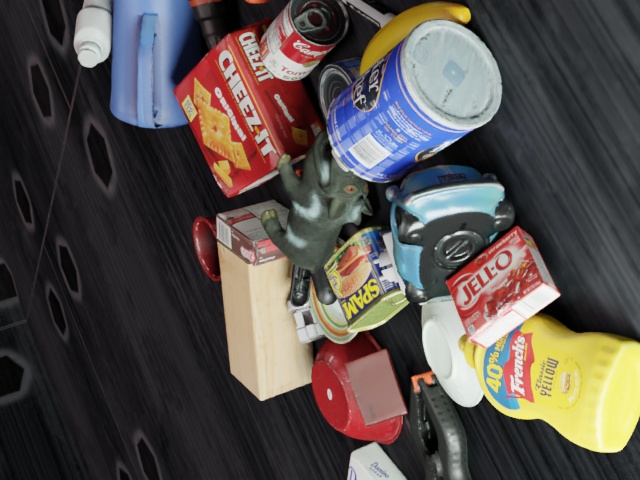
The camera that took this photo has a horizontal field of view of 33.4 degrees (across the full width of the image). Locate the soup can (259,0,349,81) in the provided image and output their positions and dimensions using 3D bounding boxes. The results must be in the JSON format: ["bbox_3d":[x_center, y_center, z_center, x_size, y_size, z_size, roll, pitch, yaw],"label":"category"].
[{"bbox_3d":[-0.019,-0.222,1.163,0.102,0.068,0.068,-34,76,63],"label":"soup can"}]

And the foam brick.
[{"bbox_3d":[0.066,0.171,1.233,0.051,0.053,0.078,49,-157,-79],"label":"foam brick"}]

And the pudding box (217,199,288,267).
[{"bbox_3d":[-0.070,-0.010,1.365,0.114,0.089,0.039,35,134,51],"label":"pudding box"}]

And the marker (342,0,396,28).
[{"bbox_3d":[0.043,-0.240,1.086,0.121,0.020,0.020,45,143,43],"label":"marker"}]

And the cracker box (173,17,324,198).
[{"bbox_3d":[-0.091,-0.155,1.318,0.164,0.072,0.214,64,154,-1],"label":"cracker box"}]

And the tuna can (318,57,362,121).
[{"bbox_3d":[0.033,-0.151,1.144,0.086,0.033,0.086,40,139,46],"label":"tuna can"}]

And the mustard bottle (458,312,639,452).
[{"bbox_3d":[0.193,0.114,0.944,0.192,0.058,0.096,16,96,54],"label":"mustard bottle"}]

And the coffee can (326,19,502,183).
[{"bbox_3d":[0.083,-0.123,0.973,0.141,0.102,0.103,-33,77,56],"label":"coffee can"}]

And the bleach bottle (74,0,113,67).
[{"bbox_3d":[-0.312,-0.328,1.530,0.103,0.068,0.251,103,171,-45],"label":"bleach bottle"}]

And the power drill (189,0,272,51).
[{"bbox_3d":[-0.113,-0.315,1.296,0.188,0.057,0.184,8,118,60],"label":"power drill"}]

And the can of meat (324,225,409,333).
[{"bbox_3d":[0.056,0.043,1.181,0.102,0.057,0.084,-45,61,47],"label":"can of meat"}]

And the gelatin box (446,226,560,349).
[{"bbox_3d":[0.161,0.043,0.952,0.089,0.030,0.073,-40,41,24],"label":"gelatin box"}]

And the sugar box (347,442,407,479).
[{"bbox_3d":[0.070,0.354,1.369,0.093,0.048,0.176,46,145,42],"label":"sugar box"}]

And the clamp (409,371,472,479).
[{"bbox_3d":[0.143,0.249,1.172,0.165,0.036,0.210,9,111,66],"label":"clamp"}]

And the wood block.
[{"bbox_3d":[-0.070,0.097,1.431,0.091,0.090,0.206,34,134,51],"label":"wood block"}]

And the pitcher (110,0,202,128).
[{"bbox_3d":[-0.221,-0.278,1.444,0.149,0.144,0.243,34,132,37],"label":"pitcher"}]

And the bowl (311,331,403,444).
[{"bbox_3d":[0.035,0.185,1.322,0.162,0.055,0.162,40,139,47],"label":"bowl"}]

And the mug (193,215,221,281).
[{"bbox_3d":[-0.115,0.013,1.473,0.093,0.081,0.117,-37,73,62],"label":"mug"}]

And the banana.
[{"bbox_3d":[0.081,-0.179,1.032,0.069,0.037,0.198,30,150,-2],"label":"banana"}]

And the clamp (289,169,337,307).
[{"bbox_3d":[-0.008,0.002,1.270,0.120,0.039,0.171,8,101,64],"label":"clamp"}]
